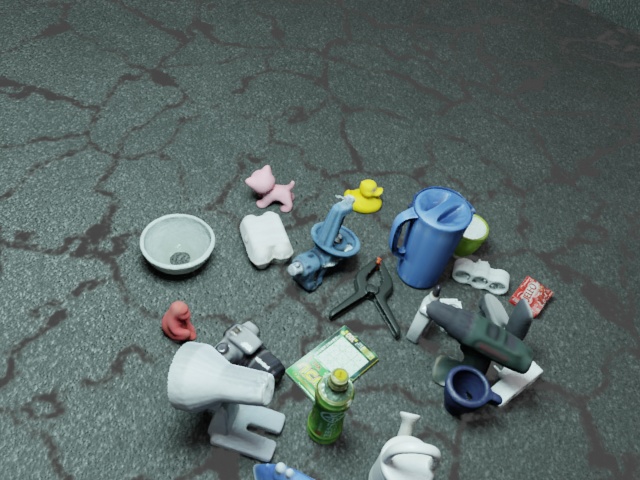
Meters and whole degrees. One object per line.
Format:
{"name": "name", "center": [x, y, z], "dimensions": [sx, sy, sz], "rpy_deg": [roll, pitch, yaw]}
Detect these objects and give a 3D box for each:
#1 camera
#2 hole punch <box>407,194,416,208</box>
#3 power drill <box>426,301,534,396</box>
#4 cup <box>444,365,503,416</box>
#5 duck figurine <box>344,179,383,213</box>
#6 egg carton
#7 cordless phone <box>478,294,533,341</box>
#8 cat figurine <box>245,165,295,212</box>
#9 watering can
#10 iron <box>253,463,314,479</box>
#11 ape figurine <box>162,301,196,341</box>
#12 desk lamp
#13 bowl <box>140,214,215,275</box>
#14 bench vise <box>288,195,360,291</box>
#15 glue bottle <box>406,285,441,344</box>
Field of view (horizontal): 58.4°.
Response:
{"name": "camera", "center": [-0.148, 0.246, 1.147], "dimensions": [0.136, 0.101, 0.143], "rpy_deg": [35, 53, 20]}
{"name": "hole punch", "center": [0.291, -0.085, 1.513], "dimensions": [0.108, 0.091, 0.101], "rpy_deg": [11, 49, 0]}
{"name": "power drill", "center": [0.302, 0.227, 1.168], "dimensions": [0.229, 0.208, 0.076], "rpy_deg": [20, 49, 8]}
{"name": "cup", "center": [0.302, 0.320, 1.164], "dimensions": [0.117, 0.095, 0.092], "rpy_deg": [20, 49, 7]}
{"name": "duck figurine", "center": [0.118, -0.124, 1.521], "dimensions": [0.104, 0.086, 0.077], "rpy_deg": [8, 49, -2]}
{"name": "egg carton", "center": [-0.132, -0.002, 1.384], "dimensions": [0.107, 0.069, 0.150], "rpy_deg": [-12, 53, -19]}
{"name": "cordless phone", "center": [0.414, 0.164, 1.257], "dimensions": [0.094, 0.185, 0.147], "rpy_deg": [-5, 51, -13]}
{"name": "cat figurine", "center": [-0.126, -0.138, 1.470], "dimensions": [0.128, 0.118, 0.067], "rpy_deg": [7, 49, -3]}
{"name": "watering can", "center": [0.150, 0.391, 1.010], "dimensions": [0.101, 0.194, 0.172], "rpy_deg": [-6, 51, -14]}
{"name": "iron", "center": [-0.016, 0.448, 0.969], "dimensions": [0.257, 0.141, 0.119], "rpy_deg": [34, 53, 19]}
{"name": "ape figurine", "center": [-0.294, 0.164, 1.199], "dimensions": [0.076, 0.092, 0.078], "rpy_deg": [12, 49, 1]}
{"name": "desk lamp", "center": [-0.162, 0.286, 1.034], "dimensions": [0.203, 0.213, 0.118], "rpy_deg": [16, 49, 4]}
{"name": "bowl", "center": [-0.327, 0.022, 1.326], "dimensions": [0.167, 0.075, 0.167], "rpy_deg": [5, 49, -5]}
{"name": "bench vise", "center": [0.023, 0.010, 1.300], "dimensions": [0.121, 0.220, 0.208], "rpy_deg": [25, 50, 12]}
{"name": "glue bottle", "center": [0.234, 0.153, 1.244], "dimensions": [0.037, 0.173, 0.078], "rpy_deg": [30, 51, 16]}
